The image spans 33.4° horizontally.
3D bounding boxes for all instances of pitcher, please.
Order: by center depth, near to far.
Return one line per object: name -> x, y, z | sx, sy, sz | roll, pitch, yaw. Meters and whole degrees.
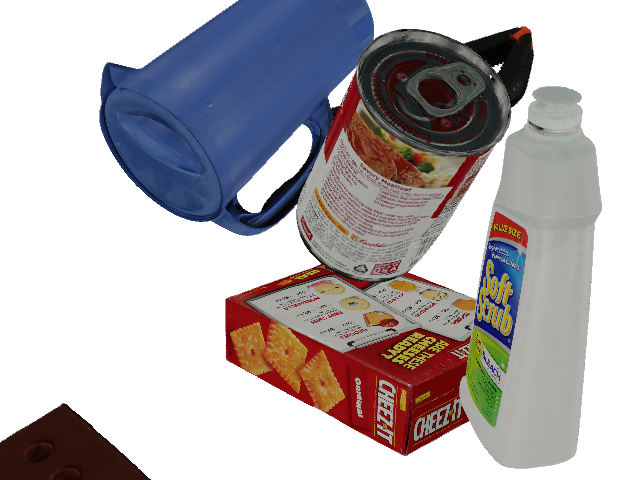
pitcher -> -0.055, -0.129, 0.917 | 0.145, 0.149, 0.242 | 24, 54, 31

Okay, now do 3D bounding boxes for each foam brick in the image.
foam brick -> -0.111, 0.123, 0.482 | 0.052, 0.051, 0.078 | -32, 45, -33

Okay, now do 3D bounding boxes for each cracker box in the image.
cracker box -> 0.047, 0.088, 0.910 | 0.163, 0.072, 0.214 | -19, 29, -41

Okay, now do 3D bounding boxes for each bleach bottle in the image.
bleach bottle -> 0.136, 0.021, 0.685 | 0.068, 0.251, 0.102 | -6, 30, -9

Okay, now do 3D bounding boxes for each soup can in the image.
soup can -> 0.034, -0.035, 0.479 | 0.068, 0.068, 0.102 | 0, -34, -19

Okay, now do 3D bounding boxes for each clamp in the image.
clamp -> 0.126, -0.123, 0.972 | 0.209, 0.036, 0.165 | -34, 48, -14
